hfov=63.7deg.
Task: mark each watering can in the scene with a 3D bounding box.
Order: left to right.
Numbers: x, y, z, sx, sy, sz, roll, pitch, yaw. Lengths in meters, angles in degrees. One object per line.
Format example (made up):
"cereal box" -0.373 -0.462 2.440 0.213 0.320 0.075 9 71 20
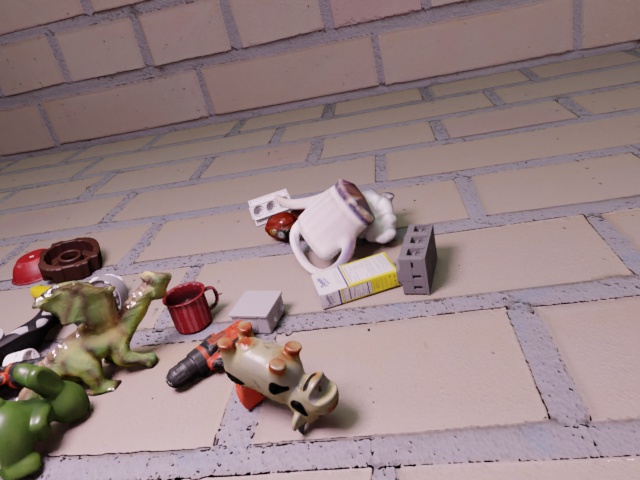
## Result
"watering can" 0.004 -0.064 1.272 0.223 0.102 0.355 -41 46 12

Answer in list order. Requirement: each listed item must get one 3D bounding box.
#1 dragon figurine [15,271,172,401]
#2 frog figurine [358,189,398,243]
"dragon figurine" -0.456 0.180 0.964 0.415 0.238 0.123 -27 33 -31
"frog figurine" 0.131 -0.049 1.294 0.135 0.121 0.163 -38 23 29
